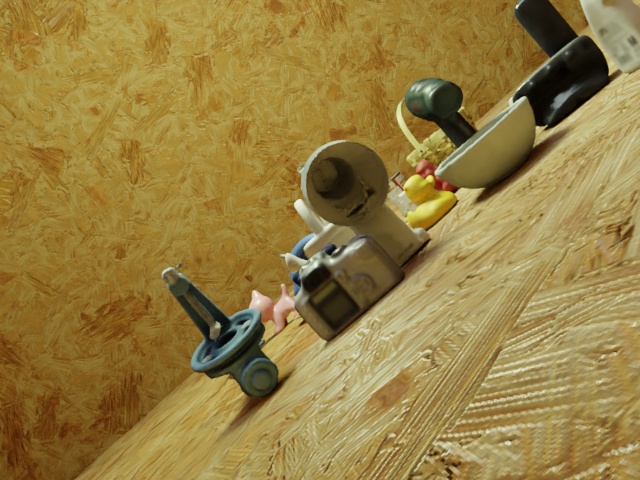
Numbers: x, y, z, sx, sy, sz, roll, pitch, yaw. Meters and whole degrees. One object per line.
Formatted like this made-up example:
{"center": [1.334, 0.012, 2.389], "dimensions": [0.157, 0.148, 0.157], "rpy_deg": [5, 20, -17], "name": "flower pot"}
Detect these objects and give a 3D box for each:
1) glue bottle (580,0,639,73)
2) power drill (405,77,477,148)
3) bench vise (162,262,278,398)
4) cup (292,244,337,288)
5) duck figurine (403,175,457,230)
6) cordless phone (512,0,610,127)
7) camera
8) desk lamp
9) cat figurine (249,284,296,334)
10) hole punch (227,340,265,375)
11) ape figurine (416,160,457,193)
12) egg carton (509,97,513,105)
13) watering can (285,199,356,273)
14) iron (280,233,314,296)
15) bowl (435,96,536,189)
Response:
{"center": [0.385, -0.306, 0.767], "dimensions": [0.037, 0.173, 0.078], "rpy_deg": [-41, 1, -5], "name": "glue bottle"}
{"center": [0.225, -0.192, 0.980], "dimensions": [0.075, 0.208, 0.230], "rpy_deg": [-41, 1, 5], "name": "power drill"}
{"center": [-0.157, 0.139, 0.835], "dimensions": [0.122, 0.219, 0.207], "rpy_deg": [-42, 1, -31], "name": "bench vise"}
{"center": [0.012, 0.071, 0.938], "dimensions": [0.091, 0.095, 0.118], "rpy_deg": [-41, 1, 25], "name": "cup"}
{"center": [0.180, -0.071, 0.999], "dimensions": [0.105, 0.086, 0.077], "rpy_deg": [-42, 1, -30], "name": "duck figurine"}
{"center": [0.351, -0.286, 0.912], "dimensions": [0.147, 0.185, 0.094], "rpy_deg": [-41, 1, 18], "name": "cordless phone"}
{"center": [0.033, 0.051, 0.813], "dimensions": [0.143, 0.101, 0.137], "rpy_deg": [-41, 1, 9], "name": "camera"}
{"center": [0.059, -0.048, 0.871], "dimensions": [0.118, 0.213, 0.203], "rpy_deg": [-41, 1, -3], "name": "desk lamp"}
{"center": [-0.117, 0.162, 1.389], "dimensions": [0.128, 0.117, 0.067], "rpy_deg": [-41, 1, 9], "name": "cat figurine"}
{"center": [-0.205, 0.257, 1.388], "dimensions": [0.109, 0.091, 0.101], "rpy_deg": [-42, 1, -34], "name": "hole punch"}
{"center": [0.229, -0.121, 1.161], "dimensions": [0.076, 0.092, 0.077], "rpy_deg": [-42, 1, -25], "name": "ape figurine"}
{"center": [0.421, -0.274, 1.081], "dimensions": [0.107, 0.069, 0.150], "rpy_deg": [-41, 1, 6], "name": "egg carton"}
{"center": [0.010, 0.004, 1.115], "dimensions": [0.173, 0.194, 0.101], "rpy_deg": [-42, 1, -15], "name": "watering can"}
{"center": [0.007, 0.036, 1.451], "dimensions": [0.258, 0.141, 0.119], "rpy_deg": [-41, 1, 38], "name": "iron"}
{"center": [0.255, -0.127, 0.839], "dimensions": [0.167, 0.074, 0.167], "rpy_deg": [-41, 1, 1], "name": "bowl"}
